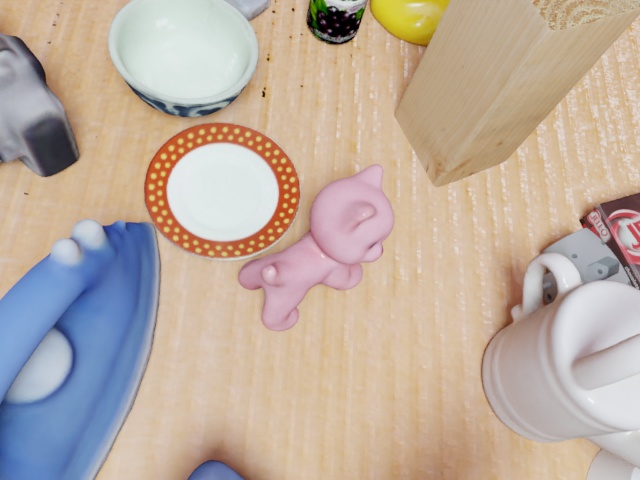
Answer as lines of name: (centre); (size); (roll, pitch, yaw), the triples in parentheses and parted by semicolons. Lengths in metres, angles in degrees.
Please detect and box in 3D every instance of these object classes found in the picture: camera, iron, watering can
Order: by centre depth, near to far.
iron: (-0.176, 0.069, 0.353); (0.118, 0.141, 0.258); (23, 65, 0)
watering can: (0.202, 0.085, 0.390); (0.172, 0.194, 0.101); (44, 67, 9)
camera: (-0.280, -0.102, 0.429); (0.137, 0.100, 0.143); (-38, 78, -23)

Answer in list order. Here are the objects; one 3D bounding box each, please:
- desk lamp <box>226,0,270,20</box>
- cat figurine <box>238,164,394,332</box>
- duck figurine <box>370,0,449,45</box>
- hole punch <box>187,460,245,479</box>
desk lamp: (-0.135, -0.315, 0.486); (0.203, 0.213, 0.118); (38, 66, 7)
cat figurine: (0.004, 0.002, 0.430); (0.128, 0.117, 0.067); (-33, 76, -21)
duck figurine: (0.109, -0.253, 0.577); (0.104, 0.086, 0.077); (26, 65, 1)
hole punch: (-0.061, 0.200, 0.347); (0.101, 0.091, 0.109); (34, 65, 5)
